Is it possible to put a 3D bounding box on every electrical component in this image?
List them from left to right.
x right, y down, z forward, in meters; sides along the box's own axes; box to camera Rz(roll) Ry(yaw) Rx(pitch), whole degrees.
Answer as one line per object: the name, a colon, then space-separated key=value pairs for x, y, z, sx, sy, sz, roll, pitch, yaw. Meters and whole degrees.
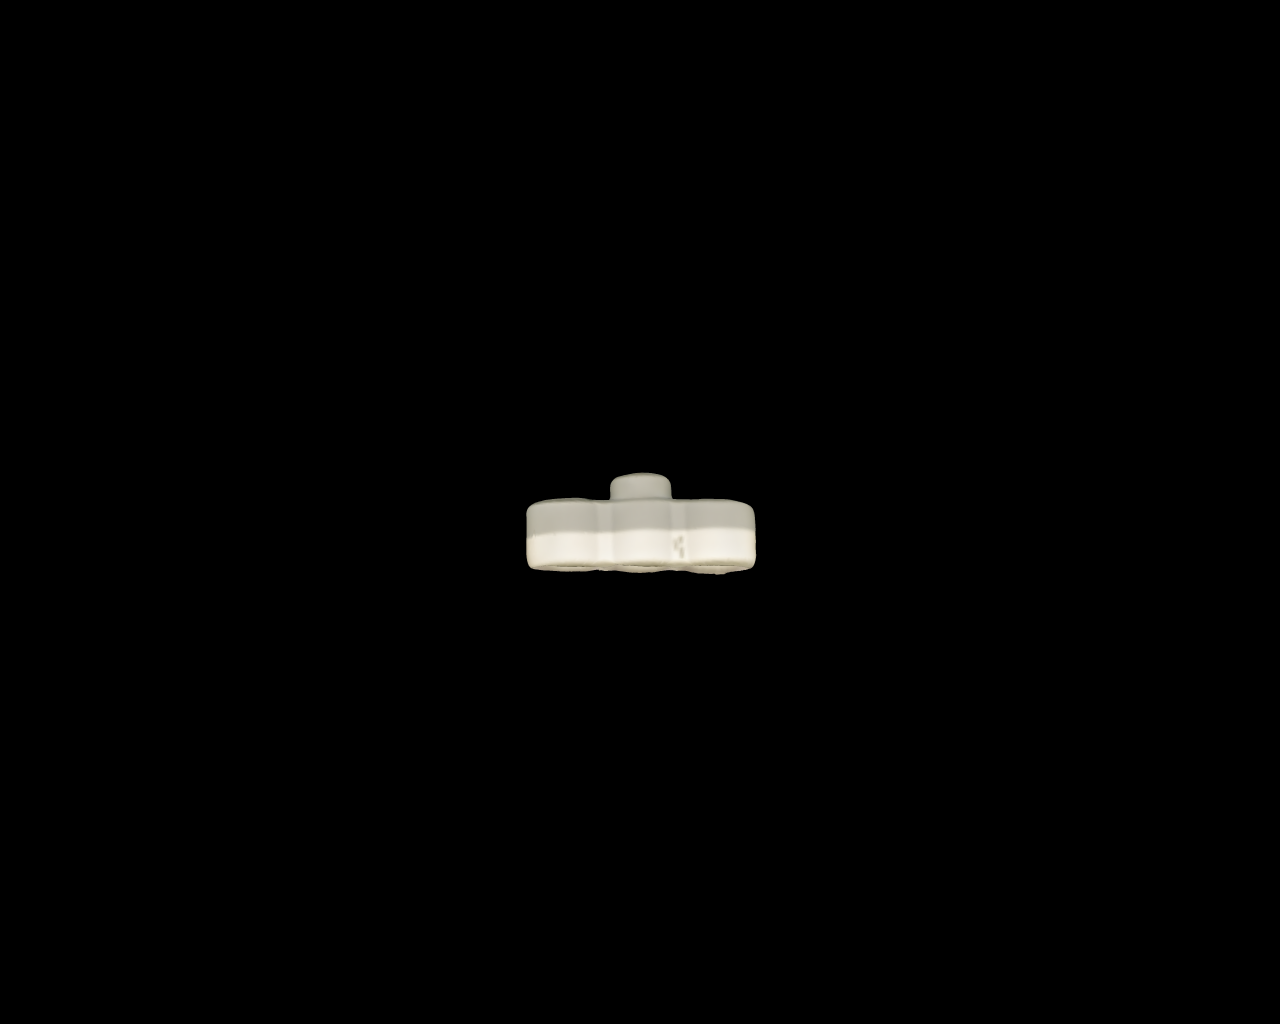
electrical component: x=0.001 y=-0.003 z=0.650 sx=0.138 sy=0.073 sz=0.052 roll=0 pitch=-9 yaw=0
